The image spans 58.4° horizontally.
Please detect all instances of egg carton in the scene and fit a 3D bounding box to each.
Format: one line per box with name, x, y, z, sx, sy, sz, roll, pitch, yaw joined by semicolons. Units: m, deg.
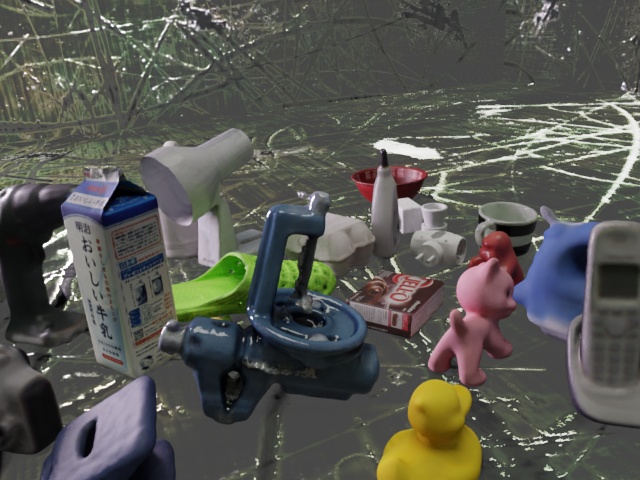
egg carton;0.008;0.003;0.917;0.149;0.069;0.107;15;28;41

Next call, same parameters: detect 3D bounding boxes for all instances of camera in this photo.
camera;-0.339;0.161;0.522;0.142;0.101;0.137;5;22;22

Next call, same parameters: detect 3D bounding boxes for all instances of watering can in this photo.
watering can;-0.256;-0.073;0.993;0.173;0.194;0.100;-12;22;-20

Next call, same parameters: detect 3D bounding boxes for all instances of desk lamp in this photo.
desk lamp;-0.170;-0.063;0.923;0.117;0.214;0.204;15;28;41

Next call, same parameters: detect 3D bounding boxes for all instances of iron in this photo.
iron;0.347;0.049;0.629;0.119;0.141;0.257;-23;27;-40

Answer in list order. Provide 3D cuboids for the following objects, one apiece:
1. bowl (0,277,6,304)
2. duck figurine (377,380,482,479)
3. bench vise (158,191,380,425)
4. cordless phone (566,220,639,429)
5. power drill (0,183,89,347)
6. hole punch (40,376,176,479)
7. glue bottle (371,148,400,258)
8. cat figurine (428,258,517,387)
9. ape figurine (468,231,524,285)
bowl;-0.516;0.073;0.825;0.167;0.075;0.167;-4;21;2
duck figurine;0.090;0.158;0.468;0.105;0.086;0.077;-21;26;-38
bench vise;-0.047;0.068;0.543;0.208;0.220;0.121;-12;22;-20
cordless phone;0.300;0.074;0.509;0.147;0.185;0.094;0;21;11
power drill;-0.365;0.026;0.730;0.229;0.208;0.076;3;22;19
hole punch;-0.174;0.176;0.464;0.101;0.091;0.108;-9;21;-14
glue bottle;0.106;-0.063;0.926;0.037;0.173;0.078;3;22;18
cat figurine;0.171;0.076;0.624;0.067;0.118;0.128;12;26;37
ape figurine;0.235;0.032;0.766;0.076;0.092;0.078;-3;21;4
